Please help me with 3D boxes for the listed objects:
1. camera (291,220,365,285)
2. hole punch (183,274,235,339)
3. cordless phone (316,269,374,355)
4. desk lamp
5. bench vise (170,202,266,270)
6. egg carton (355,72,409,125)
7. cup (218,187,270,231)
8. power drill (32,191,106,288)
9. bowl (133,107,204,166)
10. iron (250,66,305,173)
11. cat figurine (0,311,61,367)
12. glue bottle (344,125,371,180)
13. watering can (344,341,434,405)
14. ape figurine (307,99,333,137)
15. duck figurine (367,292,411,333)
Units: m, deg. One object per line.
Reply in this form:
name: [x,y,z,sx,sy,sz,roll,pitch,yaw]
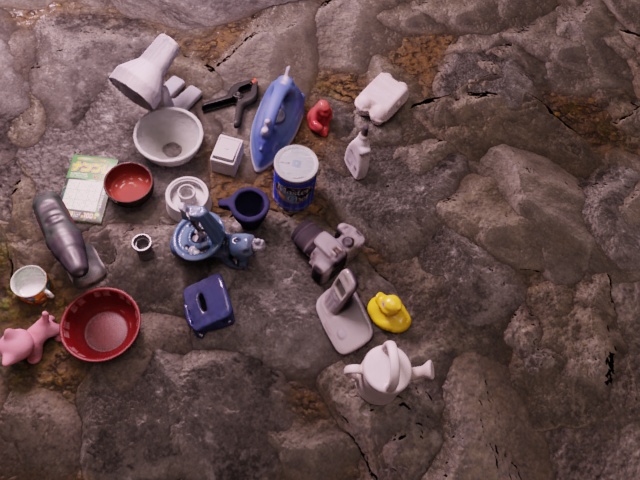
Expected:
camera: [0.012,0.005,1.318,0.136,0.101,0.143,43,67,14]
hole punch: [-0.240,0.141,1.227,0.101,0.091,0.108,-17,67,-14]
cordless phone: [0.061,0.149,1.205,0.094,0.185,0.147,-24,68,-17]
desk lamp: [-0.399,-0.385,1.401,0.118,0.213,0.203,31,64,9]
bench vise: [-0.226,-0.022,1.237,0.207,0.220,0.121,-8,65,-10]
egg carton: [0.169,-0.382,1.546,0.107,0.069,0.150,35,65,11]
cup: [-0.177,-0.064,1.333,0.118,0.095,0.091,4,63,-5]
power drill: [-0.515,0.017,1.190,0.076,0.208,0.229,-29,70,-19]
bowl: [-0.368,-0.242,1.411,0.167,0.075,0.167,3,63,-5]
iron: [-0.115,-0.306,1.435,0.118,0.141,0.258,16,63,2]
cat figurine: [-0.584,0.196,1.144,0.067,0.118,0.128,35,65,11]
glue bottle: [0.099,-0.223,1.401,0.037,0.173,0.078,-20,67,-15]
watering can: [0.140,0.261,1.153,0.173,0.194,0.101,-18,67,-14]
ape figurine: [0.004,-0.326,1.487,0.078,0.092,0.076,-39,74,-22]
duck figurine: [0.159,0.155,1.269,0.104,0.086,0.078,36,65,11]
